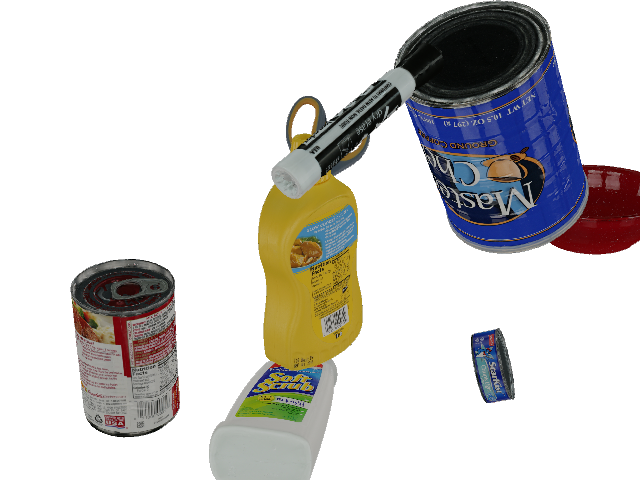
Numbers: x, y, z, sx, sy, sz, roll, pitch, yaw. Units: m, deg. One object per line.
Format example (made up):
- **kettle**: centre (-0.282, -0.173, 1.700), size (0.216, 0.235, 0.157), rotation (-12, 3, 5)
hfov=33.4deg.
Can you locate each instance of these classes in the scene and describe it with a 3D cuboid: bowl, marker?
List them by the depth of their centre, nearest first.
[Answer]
- **marker**: centre (0.022, -0.062, 0.521), size (0.020, 0.020, 0.121), rotation (0, 36, 51)
- **bowl**: centre (0.280, -0.028, 1.106), size (0.162, 0.055, 0.162), rotation (-2, 23, 1)

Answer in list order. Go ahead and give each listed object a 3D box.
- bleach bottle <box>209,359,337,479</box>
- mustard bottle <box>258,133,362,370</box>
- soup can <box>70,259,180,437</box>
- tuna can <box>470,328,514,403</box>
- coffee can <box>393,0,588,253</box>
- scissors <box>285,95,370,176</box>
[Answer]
- **bleach bottle**: centre (-0.040, 0.165, 1.110), size (0.102, 0.068, 0.250), rotation (5, 19, 6)
- **mustard bottle**: centre (-0.009, 0.005, 0.873), size (0.058, 0.192, 0.096), rotation (22, 36, 39)
- **soup can**: centre (-0.130, 0.073, 0.722), size (0.068, 0.102, 0.068), rotation (1, 29, -1)
- **tuna can**: centre (0.205, 0.149, 1.269), size (0.034, 0.086, 0.086), rotation (-13, -3, 15)
- **coffee can**: centre (0.118, -0.075, 0.723), size (0.103, 0.102, 0.140), rotation (0, -41, 27)
- **scissors**: centre (0.007, -0.051, 1.089), size (0.096, 0.202, 0.016), rotation (-3, -11, -2)
